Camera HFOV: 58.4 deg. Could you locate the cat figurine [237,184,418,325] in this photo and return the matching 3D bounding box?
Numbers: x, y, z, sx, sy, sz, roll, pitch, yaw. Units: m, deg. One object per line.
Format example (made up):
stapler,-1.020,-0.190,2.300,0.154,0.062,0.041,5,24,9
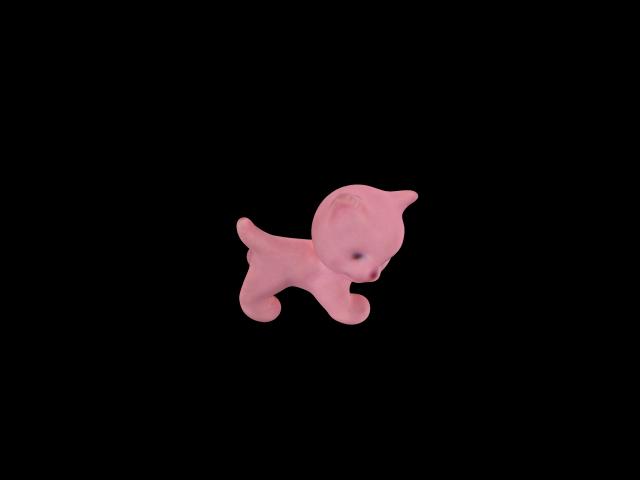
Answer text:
cat figurine,0.004,0.001,0.400,0.128,0.118,0.067,0,50,0
